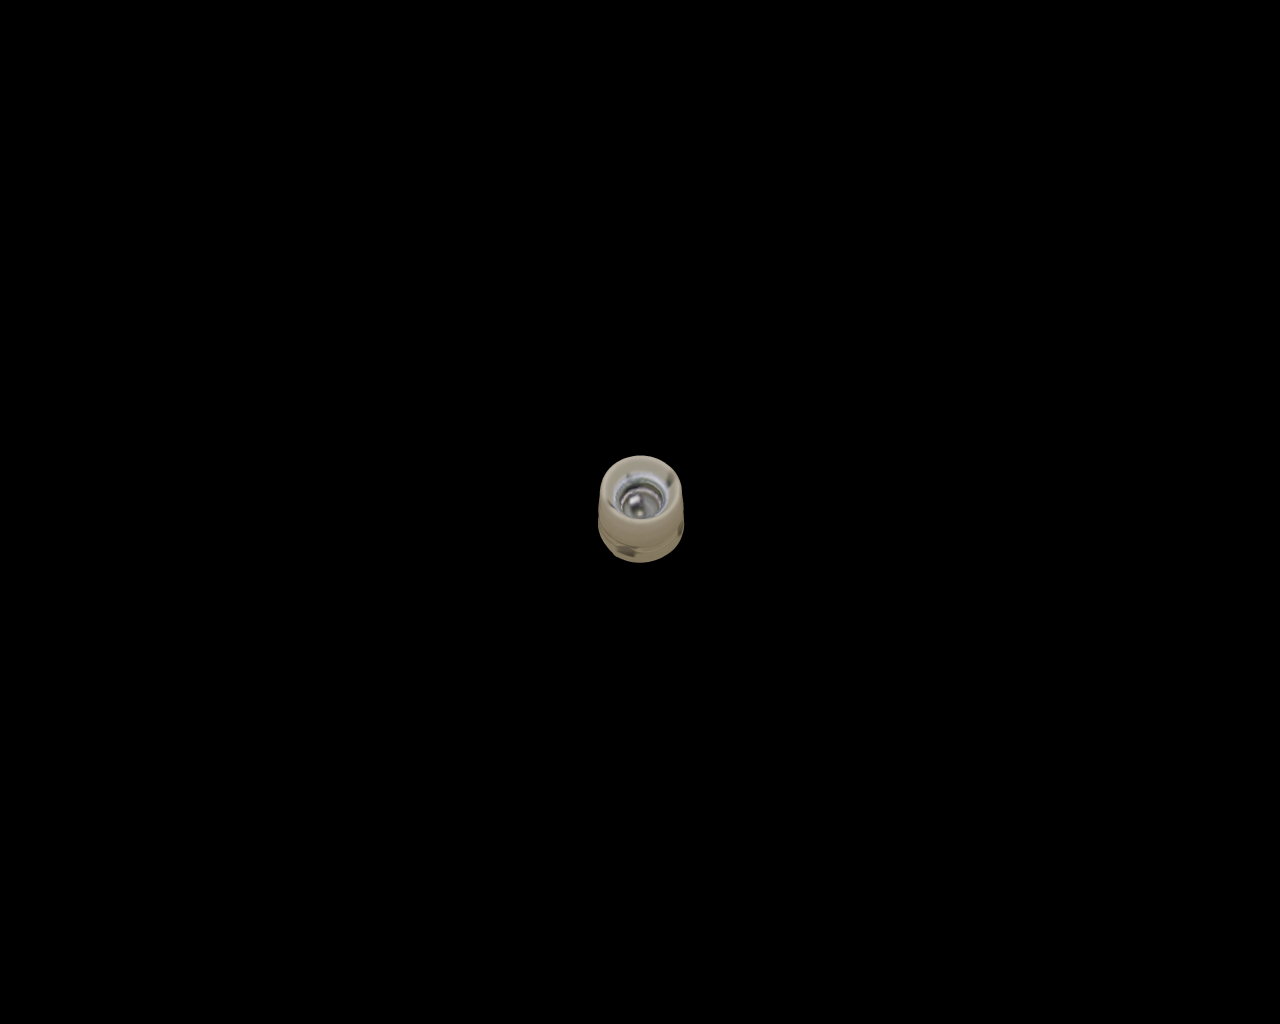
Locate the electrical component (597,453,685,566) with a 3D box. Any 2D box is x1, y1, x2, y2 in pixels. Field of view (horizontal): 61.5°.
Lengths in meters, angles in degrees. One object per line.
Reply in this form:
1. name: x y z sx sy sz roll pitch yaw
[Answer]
1. electrical component: 0.001 -0.003 0.650 0.055 0.055 0.047 0 -30 0
